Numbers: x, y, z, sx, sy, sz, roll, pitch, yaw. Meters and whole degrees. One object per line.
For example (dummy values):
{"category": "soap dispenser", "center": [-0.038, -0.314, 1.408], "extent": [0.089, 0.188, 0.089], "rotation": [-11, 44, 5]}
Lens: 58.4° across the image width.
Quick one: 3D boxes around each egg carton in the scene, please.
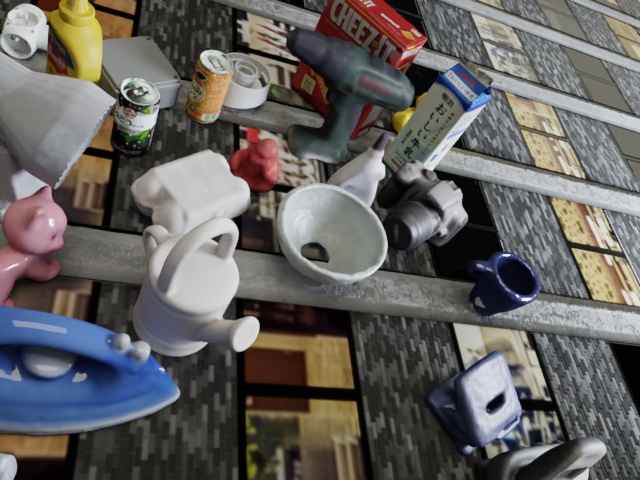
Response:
{"category": "egg carton", "center": [-0.171, -0.060, 0.779], "extent": [0.151, 0.069, 0.107], "rotation": [-30, 73, -40]}

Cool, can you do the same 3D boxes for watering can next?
{"category": "watering can", "center": [-0.135, 0.048, 0.630], "extent": [0.173, 0.194, 0.101], "rotation": [32, 47, -1]}

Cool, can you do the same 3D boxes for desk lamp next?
{"category": "desk lamp", "center": [-0.344, -0.117, 0.634], "extent": [0.203, 0.213, 0.118], "rotation": [23, 48, -10]}

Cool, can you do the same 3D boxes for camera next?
{"category": "camera", "center": [0.155, -0.053, 0.926], "extent": [0.137, 0.100, 0.143], "rotation": [-31, 73, -40]}

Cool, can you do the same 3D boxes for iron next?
{"category": "iron", "center": [-0.253, 0.111, 0.554], "extent": [0.259, 0.141, 0.118], "rotation": [12, 51, -20]}

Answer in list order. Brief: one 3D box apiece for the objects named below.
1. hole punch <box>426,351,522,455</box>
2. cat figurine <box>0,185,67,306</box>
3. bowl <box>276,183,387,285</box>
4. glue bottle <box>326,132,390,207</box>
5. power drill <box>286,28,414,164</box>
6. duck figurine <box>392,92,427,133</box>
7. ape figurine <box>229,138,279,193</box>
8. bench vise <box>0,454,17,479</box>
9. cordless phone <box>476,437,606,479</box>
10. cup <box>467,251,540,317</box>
{"category": "hole punch", "center": [0.217, 0.214, 0.758], "extent": [0.109, 0.091, 0.101], "rotation": [-20, 66, -37]}
{"category": "cat figurine", "center": [-0.323, 0.004, 0.616], "extent": [0.067, 0.117, 0.128], "rotation": [35, 47, 1]}
{"category": "bowl", "center": [0.008, 0.003, 0.822], "extent": [0.168, 0.074, 0.167], "rotation": [15, 50, -18]}
{"category": "glue bottle", "center": [0.062, -0.098, 0.862], "extent": [0.078, 0.173, 0.037], "rotation": [17, 49, -16]}
{"category": "power drill", "center": [0.024, -0.222, 0.914], "extent": [0.230, 0.208, 0.075], "rotation": [6, 53, -24]}
{"category": "duck figurine", "center": [0.195, -0.248, 1.108], "extent": [0.105, 0.086, 0.077], "rotation": [-23, 68, -38]}
{"category": "ape figurine", "center": [-0.090, -0.115, 0.851], "extent": [0.077, 0.092, 0.076], "rotation": [44, 48, 9]}
{"category": "bench vise", "center": [-0.345, 0.143, 0.427], "extent": [0.208, 0.219, 0.121], "rotation": [-1, 56, -29]}
{"category": "cordless phone", "center": [0.290, 0.279, 0.682], "extent": [0.148, 0.185, 0.094], "rotation": [0, 55, -27]}
{"category": "cup", "center": [0.265, 0.074, 0.890], "extent": [0.118, 0.095, 0.091], "rotation": [18, 49, -14]}
